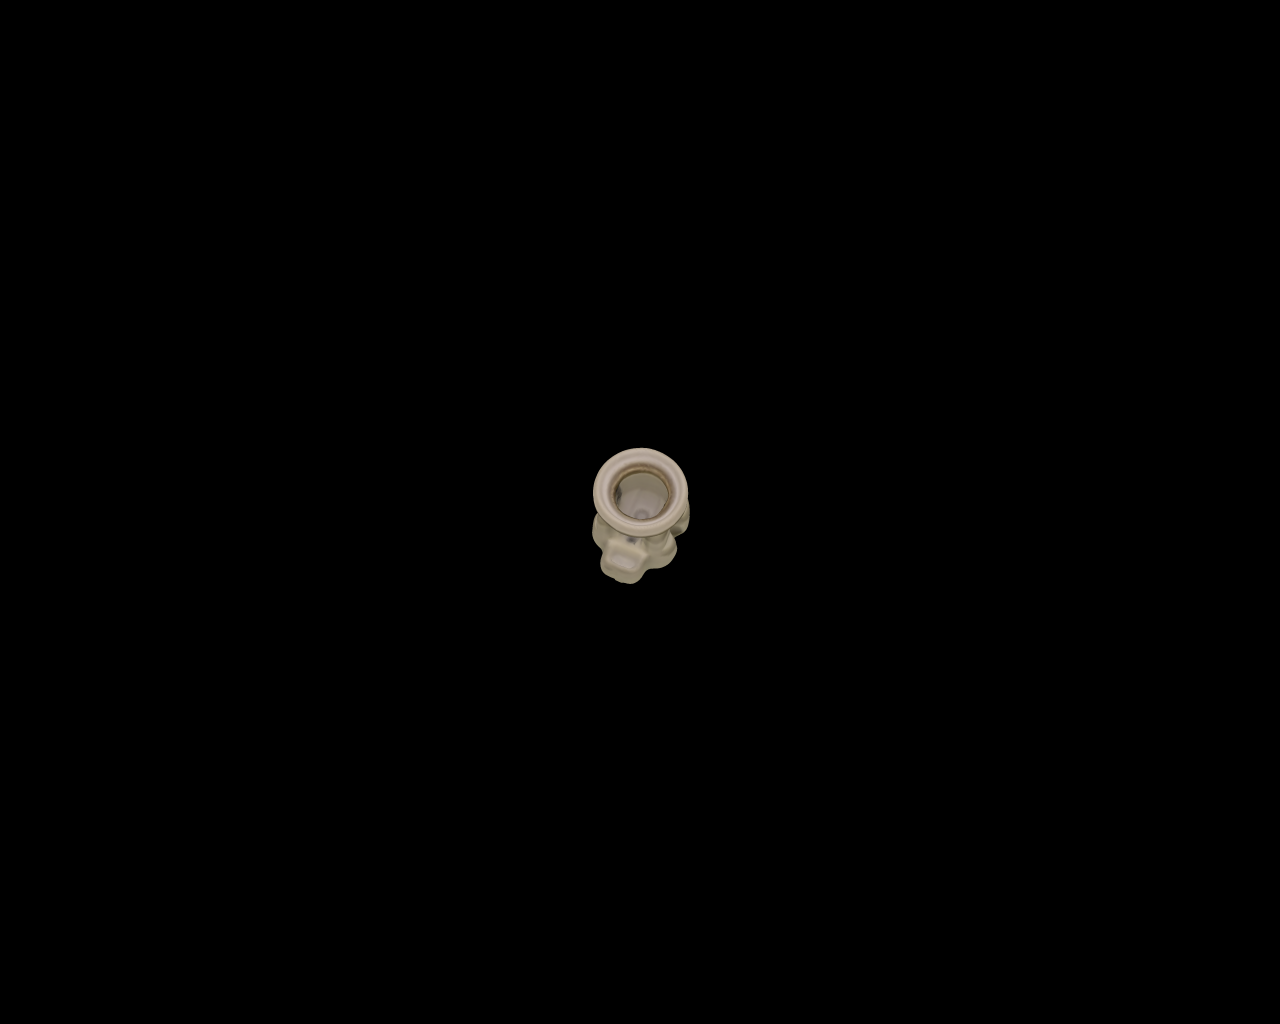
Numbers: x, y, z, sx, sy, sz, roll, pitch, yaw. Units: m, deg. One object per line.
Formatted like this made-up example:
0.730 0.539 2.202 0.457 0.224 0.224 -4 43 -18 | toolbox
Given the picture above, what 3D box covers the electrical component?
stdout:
0.001 -0.003 0.650 0.058 0.078 0.057 20 -24 9 | electrical component
